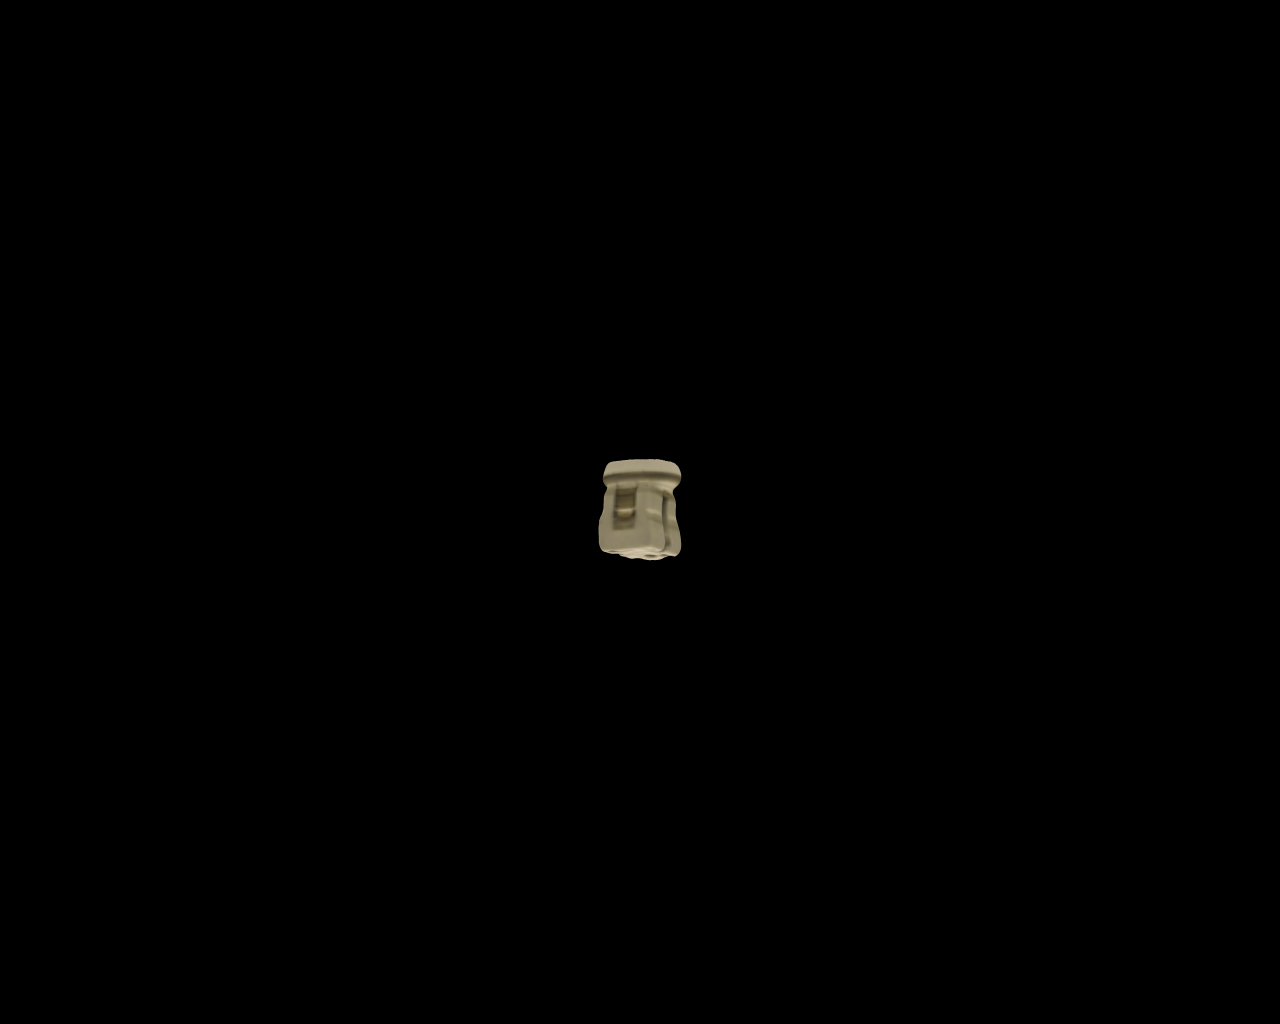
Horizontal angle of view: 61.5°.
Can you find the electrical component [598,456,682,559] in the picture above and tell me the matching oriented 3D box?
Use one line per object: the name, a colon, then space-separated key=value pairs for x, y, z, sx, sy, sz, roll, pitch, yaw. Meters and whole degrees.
electrical component: x=0.001 y=-0.003 z=0.650 sx=0.048 sy=0.055 sz=0.066 roll=-4 pitch=-10 yaw=23
